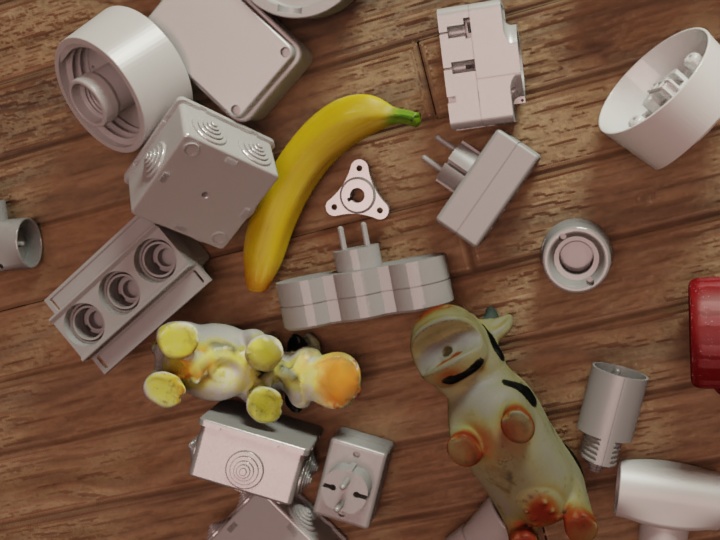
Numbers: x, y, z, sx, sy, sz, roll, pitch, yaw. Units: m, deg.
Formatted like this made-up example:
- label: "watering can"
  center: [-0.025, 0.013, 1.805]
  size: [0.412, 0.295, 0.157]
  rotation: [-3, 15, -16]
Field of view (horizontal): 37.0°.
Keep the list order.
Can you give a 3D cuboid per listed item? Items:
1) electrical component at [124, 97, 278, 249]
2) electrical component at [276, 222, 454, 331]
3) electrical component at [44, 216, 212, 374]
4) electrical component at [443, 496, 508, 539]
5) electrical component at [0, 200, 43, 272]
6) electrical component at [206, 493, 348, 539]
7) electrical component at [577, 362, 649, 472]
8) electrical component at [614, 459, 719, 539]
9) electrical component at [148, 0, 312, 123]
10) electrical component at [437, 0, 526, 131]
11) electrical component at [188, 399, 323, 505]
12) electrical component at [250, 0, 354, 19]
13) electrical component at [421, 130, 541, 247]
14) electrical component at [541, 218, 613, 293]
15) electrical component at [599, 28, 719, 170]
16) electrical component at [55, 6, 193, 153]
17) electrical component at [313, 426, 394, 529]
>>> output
- label: "electrical component"
  center: [-0.121, -0.071, 0.827]
  size: [0.100, 0.048, 0.099]
  rotation: [23, 122, -32]
- label: "electrical component"
  center: [0.000, 0.000, 0.847]
  size: [0.138, 0.052, 0.073]
  rotation: [-10, 95, 12]
- label: "electrical component"
  center: [-0.186, 0.015, 0.881]
  size: [0.121, 0.063, 0.078]
  rotation: [-40, 88, 13]
- label: "electrical component"
  center: [0.096, 0.215, 0.860]
  size: [0.065, 0.044, 0.044]
  rotation: [-43, 87, 18]
- label: "electrical component"
  center: [-0.317, -0.038, 0.911]
  size: [0.077, 0.043, 0.079]
  rotation: [-5, 96, 12]
- label: "electrical component"
  center: [-0.074, 0.230, 0.891]
  size: [0.100, 0.048, 0.099]
  rotation: [43, 103, 4]
- label: "electrical component"
  center: [0.190, 0.116, 0.827]
  size: [0.043, 0.043, 0.081]
  rotation: [14, 99, 10]
- label: "electrical component"
  center: [0.235, 0.190, 0.827]
  size: [0.077, 0.043, 0.079]
  rotation: [6, 98, 10]
- label: "electrical component"
  center: [-0.104, -0.178, 0.845]
  size: [0.113, 0.057, 0.078]
  rotation: [44, 103, 4]
- label: "electrical component"
  center: [0.094, -0.154, 0.811]
  size: [0.056, 0.050, 0.089]
  rotation: [-6, 95, 12]
- label: "electrical component"
  center: [-0.083, 0.144, 0.857]
  size: [0.100, 0.100, 0.048]
  rotation: [16, 94, 4]
- label: "electrical component"
  center: [-0.041, -0.244, 0.822]
  size: [0.108, 0.060, 0.108]
  rotation: [1, 97, 11]
- label: "electrical component"
  center: [0.084, -0.074, 0.824]
  size: [0.076, 0.047, 0.083]
  rotation: [35, 102, 6]
- label: "electrical component"
  center: [0.164, -0.010, 0.815]
  size: [0.055, 0.047, 0.055]
  rotation: [1, 97, 11]
- label: "electrical component"
  center: [0.223, -0.122, 0.767]
  size: [0.064, 0.099, 0.099]
  rotation: [41, 103, -2]
- label: "electrical component"
  center: [-0.190, -0.142, 0.836]
  size: [0.108, 0.060, 0.108]
  rotation: [28, 140, 26]
- label: "electrical component"
  center: [-0.009, 0.170, 0.857]
  size: [0.047, 0.077, 0.065]
  rotation: [15, 99, 9]
